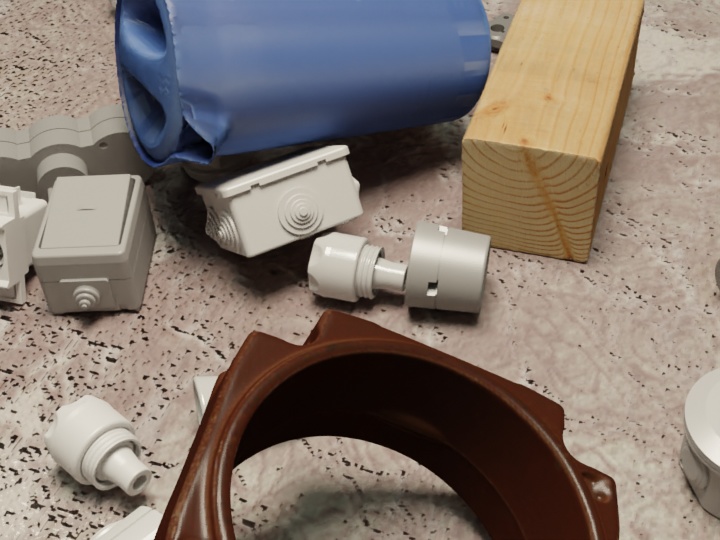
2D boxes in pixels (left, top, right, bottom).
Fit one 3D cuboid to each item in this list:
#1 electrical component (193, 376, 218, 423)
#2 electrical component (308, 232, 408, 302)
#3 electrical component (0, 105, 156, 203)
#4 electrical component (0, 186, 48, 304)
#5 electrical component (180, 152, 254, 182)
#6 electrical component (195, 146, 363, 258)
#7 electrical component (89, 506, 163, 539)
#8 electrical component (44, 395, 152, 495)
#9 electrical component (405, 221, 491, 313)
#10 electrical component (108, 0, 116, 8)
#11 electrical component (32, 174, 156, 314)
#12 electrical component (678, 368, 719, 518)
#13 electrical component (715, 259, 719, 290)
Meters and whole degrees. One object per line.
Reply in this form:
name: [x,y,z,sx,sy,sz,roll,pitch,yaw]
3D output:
electrical component: [-0.061,0.077,0.625,0.065,0.044,0.044,-11,44,-14]
electrical component: [0.000,0.000,0.697,0.062,0.043,0.043,10,46,12]
electrical component: [-0.216,-0.071,0.779,0.138,0.052,0.073,-13,45,-9]
electrical component: [-0.278,-0.028,0.730,0.121,0.078,0.063,8,24,13]
electrical component: [-0.110,-0.103,0.801,0.058,0.057,0.078,20,49,23]
electrical component: [-0.054,-0.046,0.720,0.100,0.048,0.100,-21,12,-17]
electrical component: [-0.106,0.158,0.517,0.080,0.080,0.051,31,49,31]
electrical component: [-0.143,0.102,0.603,0.062,0.043,0.043,32,54,29]
electrical component: [0.057,0.000,0.686,0.047,0.055,0.055,9,45,8]
electrical component: [-0.202,-0.274,0.985,0.078,0.058,0.057,-24,50,-19]
electrical component: [-0.177,-0.016,0.713,0.062,0.061,0.096,-2,44,2]
electrical component: [0.213,0.094,0.579,0.080,0.051,0.080,-2,44,2]
electrical component: [0.274,0.029,0.640,0.138,0.052,0.074,33,55,32]
